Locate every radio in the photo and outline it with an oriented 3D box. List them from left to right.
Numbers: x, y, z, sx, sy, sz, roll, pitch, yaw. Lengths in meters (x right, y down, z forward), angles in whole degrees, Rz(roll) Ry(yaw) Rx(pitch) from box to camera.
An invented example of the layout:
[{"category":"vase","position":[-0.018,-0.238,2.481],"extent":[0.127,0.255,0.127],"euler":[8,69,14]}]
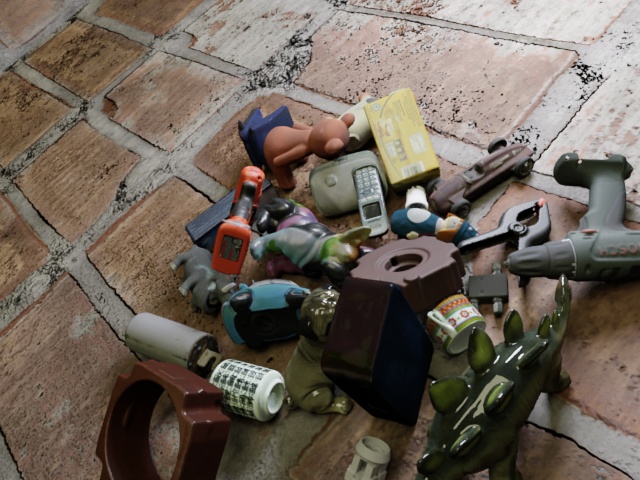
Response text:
[{"category":"radio","position":[0.085,0.156,0.721],"extent":[0.073,0.229,0.131],"euler":[5,62,29]}]

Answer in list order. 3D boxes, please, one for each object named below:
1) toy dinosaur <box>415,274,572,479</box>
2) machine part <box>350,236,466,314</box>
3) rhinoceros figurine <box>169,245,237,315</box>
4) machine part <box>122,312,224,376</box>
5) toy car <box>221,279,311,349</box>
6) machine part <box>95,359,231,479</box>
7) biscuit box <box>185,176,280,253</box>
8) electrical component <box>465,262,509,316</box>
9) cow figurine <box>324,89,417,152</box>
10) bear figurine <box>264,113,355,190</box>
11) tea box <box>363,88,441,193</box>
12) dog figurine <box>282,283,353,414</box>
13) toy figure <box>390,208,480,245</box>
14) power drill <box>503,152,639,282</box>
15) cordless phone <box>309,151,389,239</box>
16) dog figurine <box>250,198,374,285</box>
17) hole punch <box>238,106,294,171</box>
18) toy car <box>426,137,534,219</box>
[{"category":"toy dinosaur","position":[0.191,0.213,0.644],"extent":[0.105,0.198,0.471],"euler":[22,64,40]},{"category":"machine part","position":[0.135,0.051,0.842],"extent":[0.179,0.056,0.179],"euler":[-16,19,6]},{"category":"rhinoceros figurine","position":[-0.213,0.083,1.033],"extent":[0.112,0.073,0.191],"euler":[-33,45,-15]},{"category":"machine part","position":[-0.269,0.185,0.970],"extent":[0.244,0.079,0.079],"euler":[10,59,32]},{"category":"toy car","position":[-0.083,0.112,0.924],"extent":[0.162,0.109,0.103],"euler":[-12,32,5]},{"category":"machine part","position":[-0.239,0.298,0.816],"extent":[0.201,0.087,0.201],"euler":[14,85,37]},{"category":"biscuit box","position":[-0.183,-0.056,1.129],"extent":[0.203,0.059,0.063],"euler":[-37,49,-5]},{"category":"electrical component","position":[0.260,0.076,0.836],"extent":[0.063,0.021,0.094],"euler":[-5,53,23]},{"category":"cow figurine","position":[0.116,-0.253,1.123],"extent":[0.195,0.085,0.127],"euler":[-32,41,-3]},{"category":"bear figurine","position":[-0.012,-0.184,1.093],"extent":[0.196,0.131,0.120],"euler":[1,55,29]},{"category":"tea box","position":[0.155,-0.187,1.017],"extent":[0.098,0.068,0.169],"euler":[-18,76,11]},{"category":"dog figurine","position":[-0.012,0.165,0.785],"extent":[0.172,0.190,0.121],"euler":[-47,49,-12]},{"category":"toy figure","position":[0.198,-0.019,0.917],"extent":[0.155,0.057,0.064],"euler":[11,73,30]},{"category":"power drill","position":[0.393,-0.033,0.797],"extent":[0.232,0.085,0.207],"euler":[2,51,14]},{"category":"cordless phone","position":[0.059,-0.067,1.008],"extent":[0.147,0.088,0.184],"euler":[-16,54,14]},{"category":"dog figurine","position":[-0.002,-0.003,0.971],"extent":[0.219,0.108,0.191],"euler":[-6,50,18]},{"category":"hole punch","position":[-0.109,-0.224,1.183],"extent":[0.092,0.142,0.116],"euler":[1,44,22]},{"category":"toy car","position":[0.284,-0.115,0.955],"extent":[0.202,0.053,0.089],"euler":[-33,44,0]}]
